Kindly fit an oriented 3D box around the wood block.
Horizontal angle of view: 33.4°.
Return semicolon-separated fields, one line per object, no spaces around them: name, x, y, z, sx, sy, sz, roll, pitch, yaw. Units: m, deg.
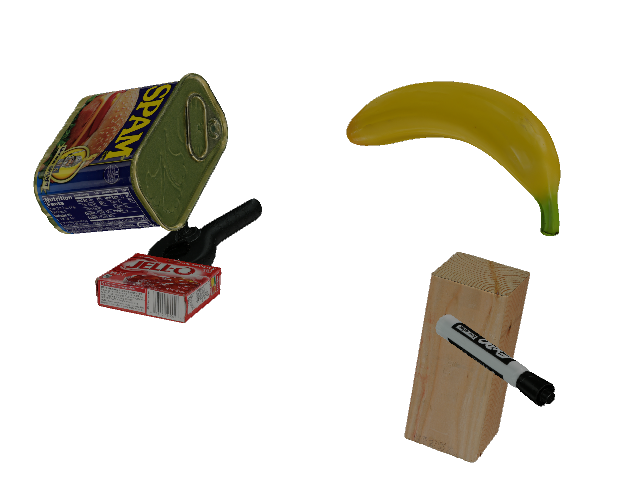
wood block;0.165;0.131;1.207;0.090;0.206;0.090;17;23;23

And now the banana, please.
banana;0.087;-0.069;0.691;0.037;0.069;0.198;22;7;-42

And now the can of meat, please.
can of meat;-0.117;-0.051;0.655;0.084;0.102;0.057;-4;-46;29

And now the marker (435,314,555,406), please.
marker;0.131;0.090;0.806;0.020;0.020;0.121;0;23;-36

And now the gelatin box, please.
gelatin box;-0.143;0.040;0.950;0.089;0.030;0.073;10;20;18

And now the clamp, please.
clamp;-0.140;0.000;1.239;0.120;0.039;0.171;-6;38;20
